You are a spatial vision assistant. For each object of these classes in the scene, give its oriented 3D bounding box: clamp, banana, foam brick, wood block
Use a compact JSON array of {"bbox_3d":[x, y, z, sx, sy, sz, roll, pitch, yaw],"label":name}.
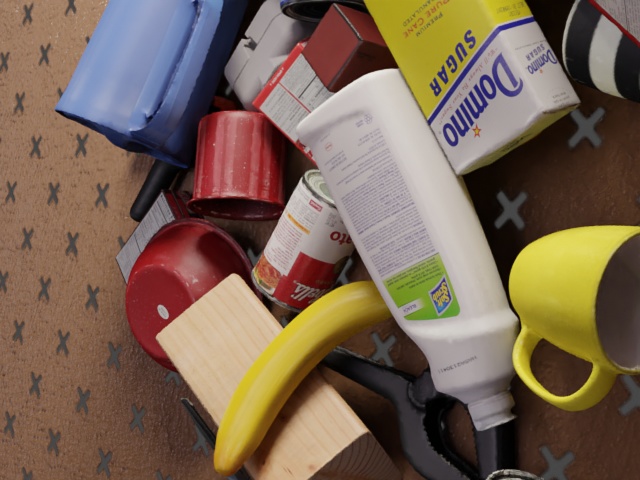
[{"bbox_3d":[0.077,0.113,0.800,0.165,0.036,0.210,-38,60,30],"label":"clamp"},{"bbox_3d":[-0.013,0.091,0.797,0.198,0.037,0.070,-41,31,-4],"label":"banana"},{"bbox_3d":[0.037,-0.146,0.851,0.053,0.078,0.051,-54,48,28],"label":"foam brick"},{"bbox_3d":[-0.037,0.133,0.870,0.090,0.090,0.206,-39,48,-6],"label":"wood block"},{"bbox_3d":[-0.152,-0.108,1.090,0.172,0.039,0.120,-38,63,32],"label":"clamp"}]

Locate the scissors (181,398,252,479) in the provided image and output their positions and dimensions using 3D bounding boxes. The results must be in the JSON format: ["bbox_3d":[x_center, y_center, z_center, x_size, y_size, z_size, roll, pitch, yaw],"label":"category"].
[{"bbox_3d":[-0.055,0.200,0.870,0.096,0.016,0.202,29,153,27],"label":"scissors"}]

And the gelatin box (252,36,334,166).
[{"bbox_3d":[-0.001,-0.113,0.898,0.089,0.030,0.073,44,124,4],"label":"gelatin box"}]

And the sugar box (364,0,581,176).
[{"bbox_3d":[0.088,-0.141,0.702,0.093,0.048,0.176,-37,76,52],"label":"sugar box"}]

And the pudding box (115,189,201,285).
[{"bbox_3d":[-0.156,0.018,1.080,0.114,0.039,0.090,-49,53,31],"label":"pudding box"}]

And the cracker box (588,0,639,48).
[{"bbox_3d":[0.213,-0.200,0.607,0.164,0.072,0.214,-31,54,-2],"label":"cracker box"}]

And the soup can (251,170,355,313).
[{"bbox_3d":[-0.006,0.001,0.890,0.069,0.068,0.102,49,120,40],"label":"soup can"}]

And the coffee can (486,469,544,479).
[{"bbox_3d":[0.115,0.237,0.699,0.103,0.102,0.140,51,122,39],"label":"coffee can"}]

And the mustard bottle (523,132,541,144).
[{"bbox_3d":[0.077,-0.086,0.812,0.192,0.058,0.096,-29,69,43],"label":"mustard bottle"}]

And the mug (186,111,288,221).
[{"bbox_3d":[-0.072,-0.064,0.967,0.117,0.093,0.081,121,153,-78],"label":"mug"}]

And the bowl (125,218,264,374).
[{"bbox_3d":[-0.130,0.062,0.997,0.162,0.055,0.162,8,104,34],"label":"bowl"}]

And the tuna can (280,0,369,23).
[{"bbox_3d":[0.009,-0.204,0.882,0.086,0.085,0.034,0,88,49],"label":"tuna can"}]

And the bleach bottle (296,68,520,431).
[{"bbox_3d":[0.071,0.012,0.747,0.103,0.067,0.251,-32,76,48],"label":"bleach bottle"}]

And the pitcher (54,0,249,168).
[{"bbox_3d":[-0.134,-0.196,0.985,0.149,0.145,0.243,22,88,19],"label":"pitcher"}]
